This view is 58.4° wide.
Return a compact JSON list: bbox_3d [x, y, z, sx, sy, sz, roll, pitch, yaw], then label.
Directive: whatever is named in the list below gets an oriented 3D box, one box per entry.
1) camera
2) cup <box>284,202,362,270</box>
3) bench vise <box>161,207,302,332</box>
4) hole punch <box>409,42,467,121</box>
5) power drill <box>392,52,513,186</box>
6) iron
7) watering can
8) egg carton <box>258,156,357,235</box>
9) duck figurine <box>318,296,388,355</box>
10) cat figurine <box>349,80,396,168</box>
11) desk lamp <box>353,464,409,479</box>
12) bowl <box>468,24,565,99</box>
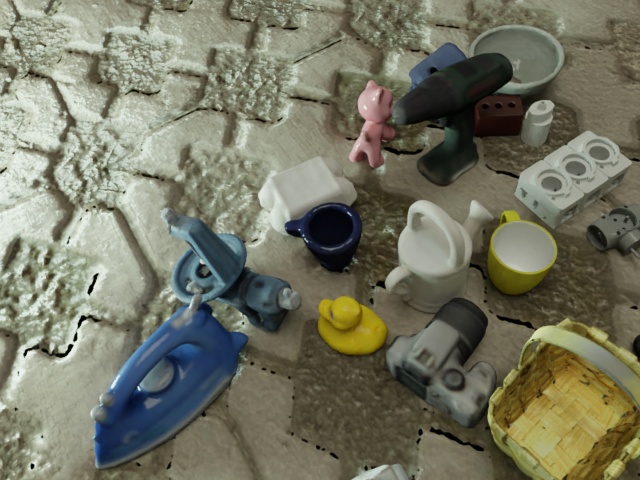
[{"bbox_3d":[0.177,0.147,0.755,0.142,0.101,0.137,32,67,25],"label":"camera"},{"bbox_3d":[0.008,0.003,0.875,0.117,0.095,0.091,4,58,10],"label":"cup"},{"bbox_3d":[-0.125,0.031,0.800,0.207,0.220,0.121,2,57,9],"label":"bench vise"},{"bbox_3d":[0.219,-0.288,1.039,0.101,0.091,0.108,-22,57,-7],"label":"hole punch"},{"bbox_3d":[0.205,-0.188,0.905,0.230,0.209,0.075,-38,60,-16],"label":"power drill"},{"bbox_3d":[-0.221,0.185,0.760,0.118,0.142,0.259,32,67,25],"label":"iron"},{"bbox_3d":[0.162,0.009,0.791,0.100,0.194,0.173,25,64,22],"label":"watering can"},{"bbox_3d":[-0.020,-0.072,0.944,0.150,0.069,0.107,-25,57,-9],"label":"egg carton"},{"bbox_3d":[0.044,0.113,0.804,0.104,0.086,0.077,16,61,18],"label":"duck figurine"},{"bbox_3d":[0.092,-0.210,0.989,0.067,0.118,0.128,13,60,16],"label":"cat figurine"},{"bbox_3d":[0.080,0.325,0.584,0.118,0.214,0.203,-23,57,-7],"label":"desk lamp"},{"bbox_3d":[0.352,-0.312,1.046,0.167,0.075,0.167,-3,57,6],"label":"bowl"}]
